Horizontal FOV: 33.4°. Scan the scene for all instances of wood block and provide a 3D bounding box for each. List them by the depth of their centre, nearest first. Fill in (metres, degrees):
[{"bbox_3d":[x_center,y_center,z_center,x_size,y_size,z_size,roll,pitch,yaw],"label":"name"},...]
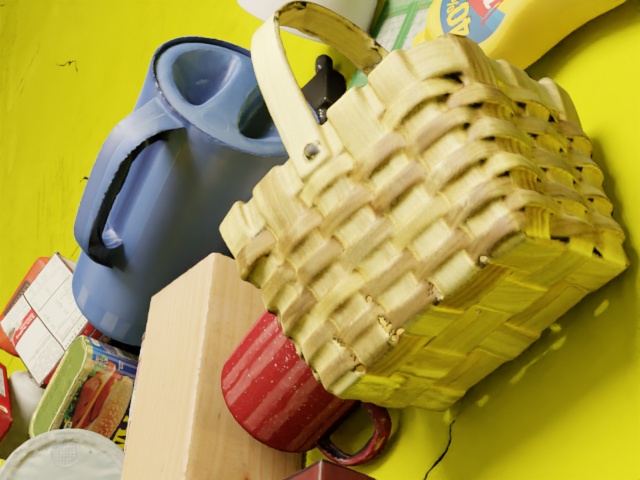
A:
[{"bbox_3d":[-0.070,0.127,0.716,0.091,0.090,0.206,-33,42,43],"label":"wood block"}]

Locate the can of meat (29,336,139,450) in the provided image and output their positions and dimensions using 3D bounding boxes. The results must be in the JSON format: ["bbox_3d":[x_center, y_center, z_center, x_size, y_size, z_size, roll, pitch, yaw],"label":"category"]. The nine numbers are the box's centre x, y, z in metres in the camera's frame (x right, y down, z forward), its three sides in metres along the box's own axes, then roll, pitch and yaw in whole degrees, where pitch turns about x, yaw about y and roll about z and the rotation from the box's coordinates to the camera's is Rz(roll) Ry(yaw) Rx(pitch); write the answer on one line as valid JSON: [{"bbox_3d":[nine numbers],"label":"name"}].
[{"bbox_3d":[-0.184,0.139,0.897,0.102,0.083,0.057,-62,29,4],"label":"can of meat"}]

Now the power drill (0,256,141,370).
[{"bbox_3d":[-0.232,0.086,1.014,0.184,0.057,0.188,-56,41,1],"label":"power drill"}]

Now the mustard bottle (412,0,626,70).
[{"bbox_3d":[0.122,-0.149,0.656,0.192,0.058,0.096,-34,41,43],"label":"mustard bottle"}]

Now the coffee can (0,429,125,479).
[{"bbox_3d":[-0.188,0.206,0.784,0.140,0.102,0.102,120,162,-61],"label":"coffee can"}]

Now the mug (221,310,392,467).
[{"bbox_3d":[-0.002,0.086,0.655,0.117,0.093,0.082,51,124,19],"label":"mug"}]

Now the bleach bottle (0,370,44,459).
[{"bbox_3d":[-0.352,0.223,1.130,0.251,0.068,0.103,-53,27,13],"label":"bleach bottle"}]

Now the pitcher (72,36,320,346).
[{"bbox_3d":[-0.117,-0.026,0.833,0.243,0.149,0.145,-57,23,35],"label":"pitcher"}]

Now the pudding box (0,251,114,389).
[{"bbox_3d":[-0.230,0.074,0.951,0.090,0.039,0.114,-51,45,0],"label":"pudding box"}]

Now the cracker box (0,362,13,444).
[{"bbox_3d":[-0.359,0.191,0.991,0.164,0.072,0.214,-55,18,-5],"label":"cracker box"}]

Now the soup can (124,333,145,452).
[{"bbox_3d":[-0.107,0.122,0.803,0.069,0.068,0.102,-33,42,43],"label":"soup can"}]

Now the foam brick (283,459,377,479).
[{"bbox_3d":[-0.003,0.168,0.614,0.078,0.053,0.051,-37,38,41],"label":"foam brick"}]

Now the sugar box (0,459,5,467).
[{"bbox_3d":[-0.290,0.258,0.966,0.177,0.093,0.048,-34,39,41],"label":"sugar box"}]
